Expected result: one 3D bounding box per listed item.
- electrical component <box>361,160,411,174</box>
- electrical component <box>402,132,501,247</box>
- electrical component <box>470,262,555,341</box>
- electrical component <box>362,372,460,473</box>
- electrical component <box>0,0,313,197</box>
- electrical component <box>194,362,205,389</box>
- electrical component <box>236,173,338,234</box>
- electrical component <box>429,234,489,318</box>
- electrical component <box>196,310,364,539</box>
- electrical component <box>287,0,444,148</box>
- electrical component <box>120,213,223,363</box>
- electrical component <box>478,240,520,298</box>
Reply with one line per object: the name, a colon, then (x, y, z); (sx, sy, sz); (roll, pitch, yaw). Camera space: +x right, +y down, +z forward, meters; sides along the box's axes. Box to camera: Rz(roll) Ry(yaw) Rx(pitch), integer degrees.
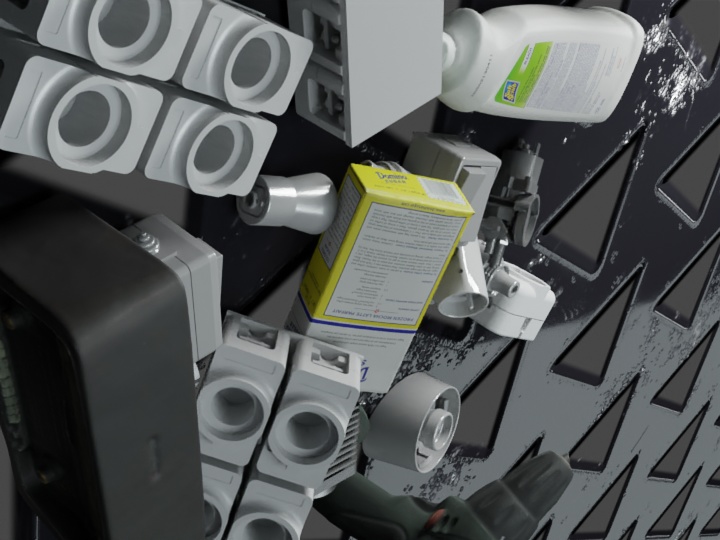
electrical component: (0.019, -0.068, 0.829); (0.035, 0.035, 0.061); (-57, 145, 1)
electrical component: (0.066, -0.057, 0.876); (0.062, 0.061, 0.096); (-4, 121, -51)
electrical component: (0.150, 0.030, 1.070); (0.095, 0.054, 0.059); (13, 107, -56)
electrical component: (0.054, 0.150, 1.062); (0.099, 0.064, 0.099); (-38, 138, -46)
electrical component: (-0.116, -0.107, 0.592); (0.186, 0.060, 0.105); (7, 112, -55)
electrical component: (-0.136, 0.074, 0.736); (0.077, 0.047, 0.065); (-29, 139, -38)
electrical component: (-0.053, -0.047, 0.747); (0.065, 0.044, 0.044); (0, 118, -47)
electrical component: (0.071, 0.005, 0.934); (0.079, 0.077, 0.043); (-31, 141, 34)
electrical component: (-0.079, 0.137, 0.792); (0.060, 0.105, 0.186); (-87, -162, -67)
electrical component: (0.002, -0.170, 0.692); (0.089, 0.062, 0.150); (-35, 142, -30)
electrical component: (-0.125, 0.011, 0.682); (0.061, 0.062, 0.096); (-31, 140, -34)
electrical component: (0.119, 0.004, 0.999); (0.048, 0.062, 0.048); (-33, 141, -32)
